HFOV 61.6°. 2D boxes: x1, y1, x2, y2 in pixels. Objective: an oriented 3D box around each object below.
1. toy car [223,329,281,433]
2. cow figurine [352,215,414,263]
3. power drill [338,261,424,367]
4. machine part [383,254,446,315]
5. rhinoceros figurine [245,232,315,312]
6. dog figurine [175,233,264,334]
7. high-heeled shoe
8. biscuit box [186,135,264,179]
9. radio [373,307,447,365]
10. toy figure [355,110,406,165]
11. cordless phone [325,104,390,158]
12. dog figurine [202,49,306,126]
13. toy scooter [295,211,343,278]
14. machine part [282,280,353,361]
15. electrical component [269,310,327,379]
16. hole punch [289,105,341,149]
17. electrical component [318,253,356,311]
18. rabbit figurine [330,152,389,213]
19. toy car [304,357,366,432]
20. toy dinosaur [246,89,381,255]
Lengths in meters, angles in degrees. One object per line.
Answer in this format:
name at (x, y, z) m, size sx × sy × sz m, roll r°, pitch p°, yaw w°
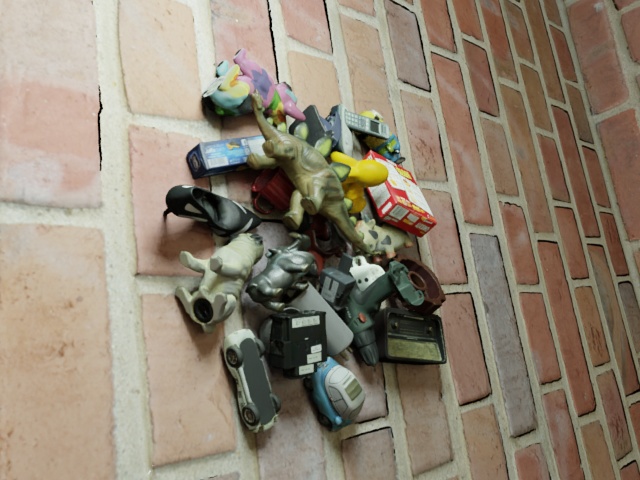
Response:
toy car at (-0.134, 0.275, 1.055) m, size 0.073 × 0.056 × 0.201 m, roll -13°, pitch 86°, yaw -49°
cow figurine at (0.152, -0.010, 1.389) m, size 0.195 × 0.085 × 0.127 m, roll -21°, pitch 87°, yaw -47°
power drill at (0.135, 0.157, 1.234) m, size 0.086 × 0.207 × 0.232 m, roll -17°, pitch 75°, yaw -50°
machine part at (0.244, 0.116, 1.402) m, size 0.179 × 0.056 × 0.179 m, roll 28°, pitch 31°, yaw -19°
rhinoceros figurine at (-0.076, 0.063, 1.127) m, size 0.190 × 0.112 × 0.073 m, roll -48°, pitch 149°, yaw -32°
dog figurine at (-0.176, 0.080, 1.069) m, size 0.190 × 0.121 × 0.172 m, roll -16°, pitch 120°, yaw -60°
high-heeled shoe at (-0.192, -0.065, 1.060) m, size 0.248 × 0.145 × 0.086 m, roll 2°, pitch 75°, yaw -39°
biscuit box at (-0.187, -0.183, 1.165) m, size 0.202 × 0.063 × 0.059 m, roll -18°, pitch 88°, yaw -43°
radio at (0.221, 0.247, 1.366) m, size 0.229 × 0.073 × 0.131 m, roll 14°, pitch 66°, yaw -38°
toy figure at (0.165, -0.280, 1.500) m, size 0.180 × 0.082 × 0.089 m, roll 55°, pitch 45°, yaw -15°
cordless phone at (0.102, -0.263, 1.403) m, size 0.184 × 0.089 × 0.146 m, roll 9°, pitch 68°, yaw -24°
dog figurine at (-0.140, -0.314, 1.225) m, size 0.219 × 0.108 × 0.191 m, roll 37°, pitch 53°, yaw -29°
toy scooter at (-0.003, -0.004, 1.258) m, size 0.135 × 0.075 × 0.183 m, roll -2°, pitch 80°, yaw -43°
machine part at (-0.004, 0.173, 1.191) m, size 0.243 × 0.079 × 0.079 m, roll 50°, pitch 49°, yaw -15°
electrical component at (-0.044, 0.211, 1.089) m, size 0.115 × 0.058 × 0.134 m, roll 2°, pitch 88°, yaw -39°
hole punch at (-0.002, -0.252, 1.312) m, size 0.092 × 0.142 × 0.116 m, roll 2°, pitch 62°, yaw -45°
electrical component at (0.040, 0.092, 1.215) m, size 0.048 × 0.075 × 0.119 m, roll -17°, pitch 131°, yaw -53°
rabbit figurine at (0.084, -0.157, 1.322) m, size 0.162 × 0.173 × 0.122 m, roll 26°, pitch 63°, yaw -38°
toy car at (0.045, 0.328, 1.164) m, size 0.109 × 0.103 × 0.161 m, roll -32°, pitch 99°, yaw -44°
toy dinosaur at (-0.008, -0.117, 1.155) m, size 0.470 × 0.105 × 0.198 m, roll 58°, pitch 44°, yaw -20°
